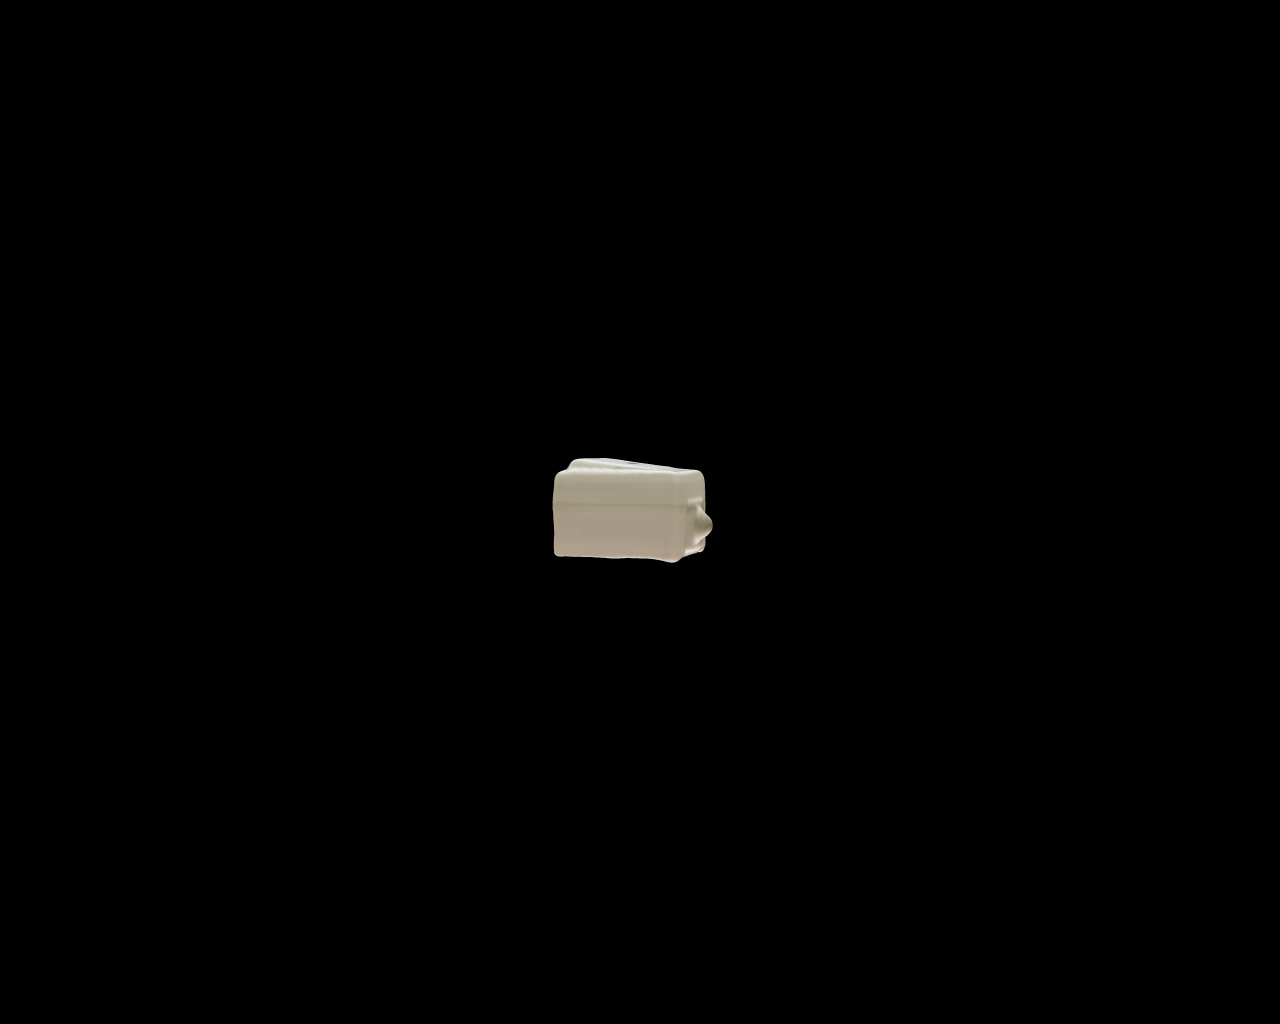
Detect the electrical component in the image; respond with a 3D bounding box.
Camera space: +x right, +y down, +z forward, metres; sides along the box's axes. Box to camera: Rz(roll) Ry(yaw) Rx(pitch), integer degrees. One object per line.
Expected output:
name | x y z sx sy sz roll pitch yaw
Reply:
electrical component | 0.001 -0.003 0.650 0.096 0.061 0.062 1 4 20
